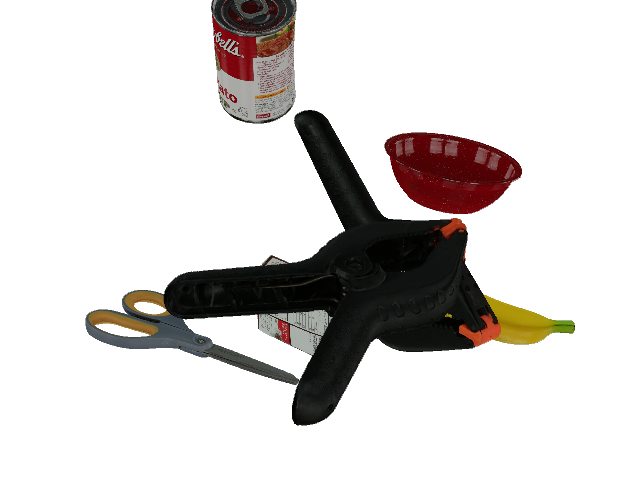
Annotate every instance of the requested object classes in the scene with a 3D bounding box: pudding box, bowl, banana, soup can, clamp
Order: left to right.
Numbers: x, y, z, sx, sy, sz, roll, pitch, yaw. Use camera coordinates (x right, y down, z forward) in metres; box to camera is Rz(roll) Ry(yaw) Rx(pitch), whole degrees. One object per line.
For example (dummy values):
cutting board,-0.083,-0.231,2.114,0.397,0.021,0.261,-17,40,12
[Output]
soup can,-0.053,-0.155,0.883,0.068,0.068,0.102,0,-38,-1
pudding box,-0.016,0.077,1.156,0.114,0.090,0.039,21,44,23
clamp,0.019,0.034,0.551,0.171,0.039,0.120,-19,45,-25
clamp,0.038,0.008,0.759,0.210,0.165,0.036,25,26,35
bowl,0.149,-0.074,1.244,0.162,0.055,0.162,8,24,-4
banana,0.141,0.059,1.018,0.198,0.037,0.069,26,17,39

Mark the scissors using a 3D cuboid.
scissors,-0.110,0.084,0.966,0.202,0.016,0.096,10,28,5
